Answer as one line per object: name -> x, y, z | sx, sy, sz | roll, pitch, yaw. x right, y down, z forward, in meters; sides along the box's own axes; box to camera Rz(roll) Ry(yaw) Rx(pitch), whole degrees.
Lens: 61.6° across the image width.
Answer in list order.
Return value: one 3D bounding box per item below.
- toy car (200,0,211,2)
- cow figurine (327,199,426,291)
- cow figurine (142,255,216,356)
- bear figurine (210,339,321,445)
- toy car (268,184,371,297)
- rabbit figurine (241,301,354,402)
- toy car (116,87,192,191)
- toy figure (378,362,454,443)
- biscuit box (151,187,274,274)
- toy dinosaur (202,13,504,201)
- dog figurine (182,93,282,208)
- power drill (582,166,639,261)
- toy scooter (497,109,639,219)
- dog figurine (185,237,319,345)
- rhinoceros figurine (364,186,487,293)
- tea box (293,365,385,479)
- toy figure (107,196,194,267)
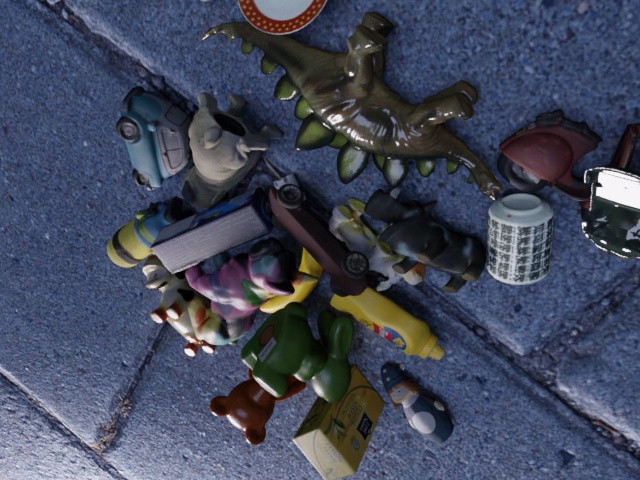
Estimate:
toy car -> -0.112, -0.403, 0.714 | 0.202, 0.056, 0.073 | -30, 88, 34
cow figurine -> 0.076, 0.022, 0.820 | 0.167, 0.068, 0.098 | 42, 128, 5
cow figurine -> -0.247, 0.104, 0.982 | 0.085, 0.127, 0.194 | -21, 118, 31
bear figurine -> -0.085, 0.233, 0.913 | 0.120, 0.196, 0.132 | 39, 121, 6
toy car -> -0.002, -0.002, 0.782 | 0.202, 0.053, 0.089 | 48, 157, 14
rabbit figurine -> -0.016, 0.181, 0.851 | 0.170, 0.159, 0.121 | 38, 166, -24
toy car -> -0.254, -0.161, 0.864 | 0.103, 0.109, 0.161 | -1, 122, 5
toy figure -> 0.159, 0.272, 0.907 | 0.064, 0.058, 0.154 | -44, 89, -6
biscuit box -> -0.169, -0.015, 0.866 | 0.203, 0.059, 0.062 | -20, 120, 19
toy dinosaur -> 0.040, -0.192, 0.720 | 0.471, 0.105, 0.198 | 40, 126, 8
dog figurine -> -0.166, -0.109, 0.812 | 0.121, 0.172, 0.190 | 45, 116, 12
power drill -> 0.367, -0.088, 0.568 | 0.086, 0.207, 0.231 | 25, 141, 42
toy scooter -> 0.320, -0.101, 0.653 | 0.184, 0.075, 0.135 | 30, 122, 5
dog figurine -> -0.110, 0.090, 0.881 | 0.219, 0.108, 0.191 | 1, 101, 34
rhinoceros figurine -> 0.149, -0.005, 0.754 | 0.190, 0.112, 0.073 | 28, 152, -5
tea box -> 0.037, 0.304, 0.906 | 0.068, 0.170, 0.098 | -35, 98, 32
toy figure -> -0.309, -0.013, 0.961 | 0.180, 0.089, 0.082 | -24, 97, 33
